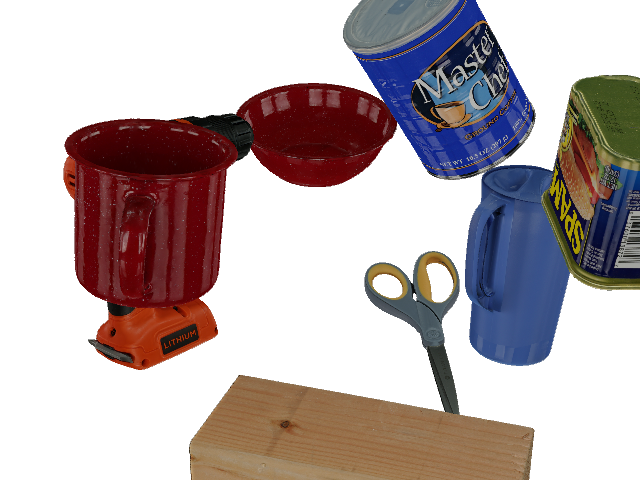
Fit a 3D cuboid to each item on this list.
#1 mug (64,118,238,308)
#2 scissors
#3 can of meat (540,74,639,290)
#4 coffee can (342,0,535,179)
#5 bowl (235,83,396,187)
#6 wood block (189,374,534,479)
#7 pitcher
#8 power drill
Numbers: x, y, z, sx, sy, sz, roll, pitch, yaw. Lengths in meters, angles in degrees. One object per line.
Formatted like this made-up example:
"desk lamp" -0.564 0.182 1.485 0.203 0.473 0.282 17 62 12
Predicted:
"mug" -0.095 -0.010 0.584 0.093 0.081 0.117 4 24 -5
"scissors" 0.079 0.079 0.931 0.096 0.016 0.201 5 42 7
"can of meat" 0.169 -0.036 0.609 0.057 0.084 0.102 0 37 -5
"coffee can" 0.096 -0.133 0.848 0.103 0.102 0.140 0 -42 43
"bowl" -0.005 -0.100 1.076 0.162 0.055 0.162 1 34 -1
"wood block" 0.028 0.163 0.700 0.206 0.090 0.090 8 27 17
"pitcher" 0.250 0.036 1.358 0.149 0.243 0.145 5 24 1
"power drill" -0.122 -0.004 0.858 0.057 0.188 0.184 16 25 37
